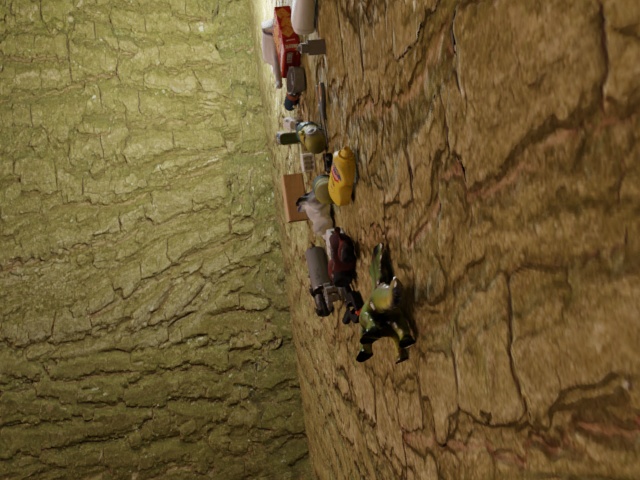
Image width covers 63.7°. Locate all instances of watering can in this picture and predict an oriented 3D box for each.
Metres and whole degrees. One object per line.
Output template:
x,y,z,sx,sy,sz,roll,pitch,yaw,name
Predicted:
-0.188,-0.798,2.181,0.356,0.104,0.219,-106,13,-48,watering can

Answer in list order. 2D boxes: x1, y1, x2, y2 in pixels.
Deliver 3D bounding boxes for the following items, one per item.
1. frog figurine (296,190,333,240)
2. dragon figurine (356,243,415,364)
0.005,-0.087,1.726,0.160,0.124,0.134,42,149,11,frog figurine
0.127,0.115,1.102,0.400,0.122,0.249,95,172,-50,dragon figurine
